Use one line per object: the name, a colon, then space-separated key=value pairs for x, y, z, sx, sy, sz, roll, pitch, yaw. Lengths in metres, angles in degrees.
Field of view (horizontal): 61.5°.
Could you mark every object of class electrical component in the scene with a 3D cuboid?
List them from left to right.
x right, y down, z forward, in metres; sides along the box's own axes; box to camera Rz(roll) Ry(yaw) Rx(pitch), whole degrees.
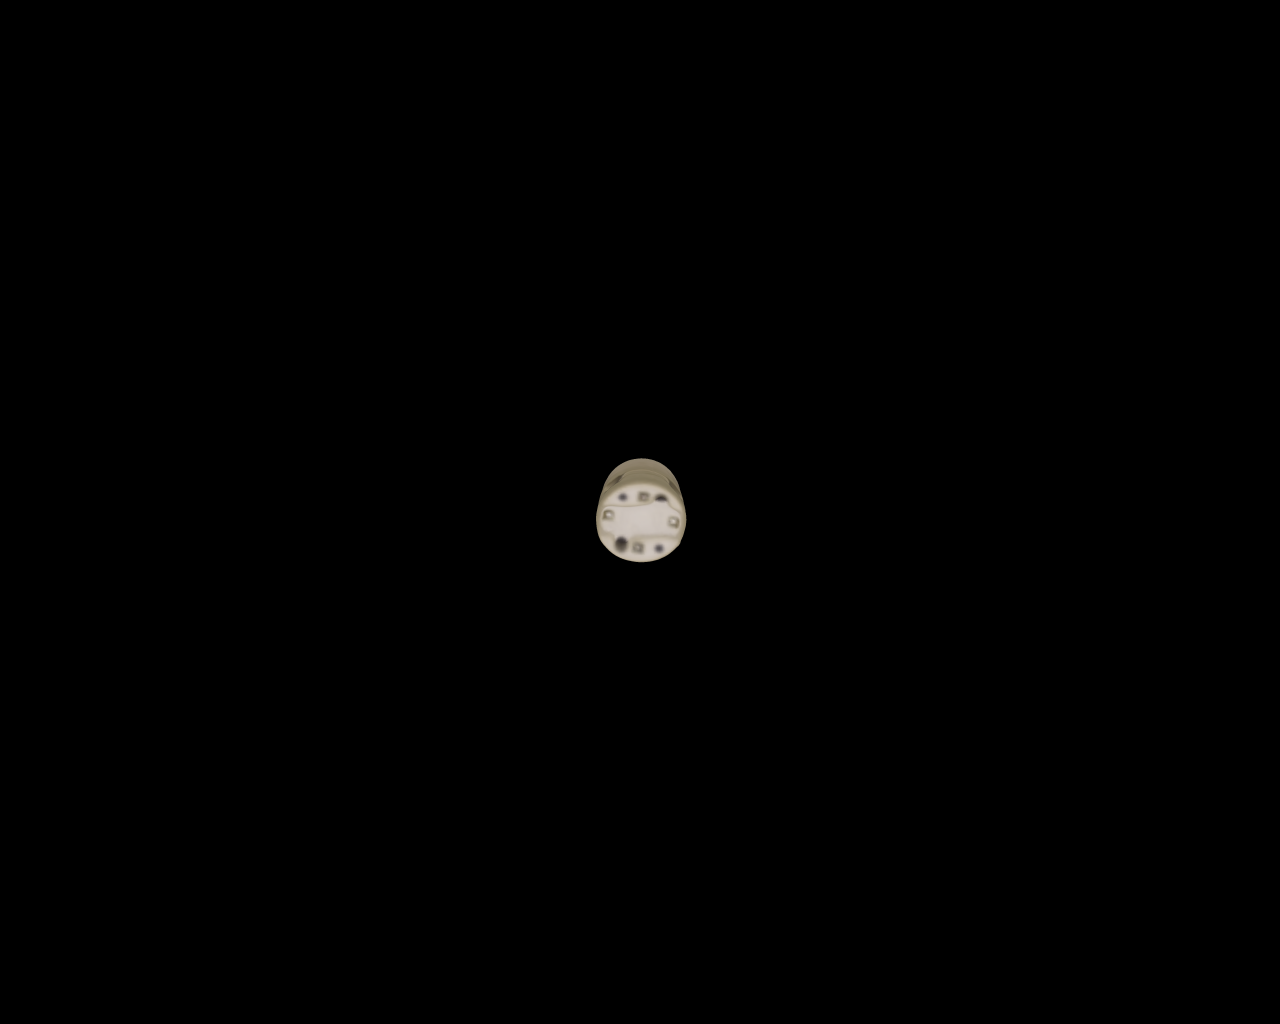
electrical component: x=0.001 y=-0.003 z=0.650 sx=0.055 sy=0.055 sz=0.047 roll=0 pitch=24 yaw=0
